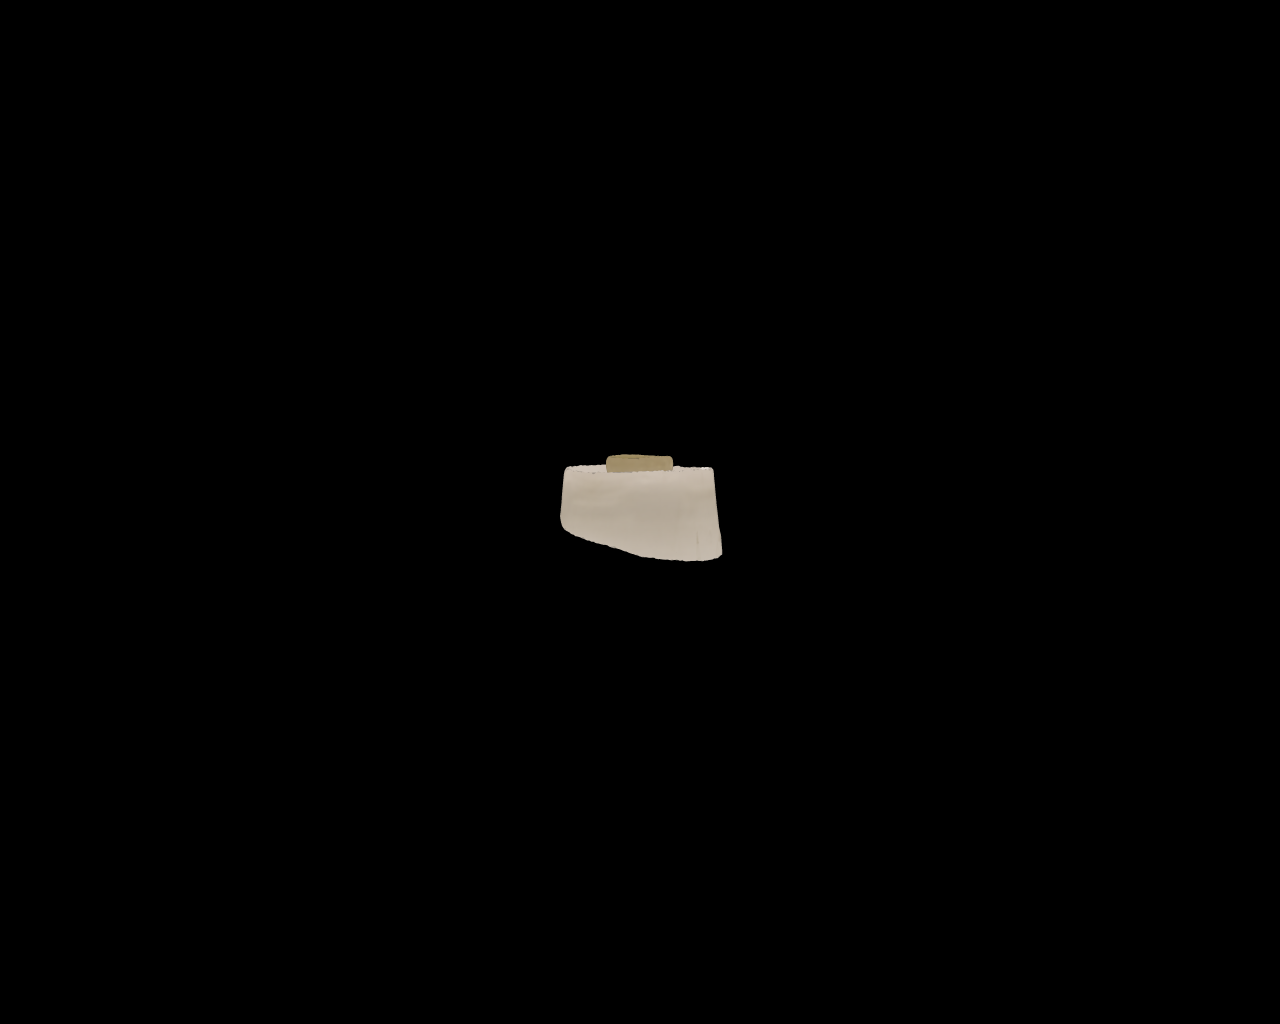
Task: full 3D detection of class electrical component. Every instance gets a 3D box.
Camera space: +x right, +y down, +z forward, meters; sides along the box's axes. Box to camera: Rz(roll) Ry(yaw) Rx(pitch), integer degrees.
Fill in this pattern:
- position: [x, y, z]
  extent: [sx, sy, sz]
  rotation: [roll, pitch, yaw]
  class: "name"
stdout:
- position: [0.001, -0.003, 0.650]
  extent: [0.099, 0.064, 0.099]
  rotation: [0, 5, 0]
  class: "electrical component"
